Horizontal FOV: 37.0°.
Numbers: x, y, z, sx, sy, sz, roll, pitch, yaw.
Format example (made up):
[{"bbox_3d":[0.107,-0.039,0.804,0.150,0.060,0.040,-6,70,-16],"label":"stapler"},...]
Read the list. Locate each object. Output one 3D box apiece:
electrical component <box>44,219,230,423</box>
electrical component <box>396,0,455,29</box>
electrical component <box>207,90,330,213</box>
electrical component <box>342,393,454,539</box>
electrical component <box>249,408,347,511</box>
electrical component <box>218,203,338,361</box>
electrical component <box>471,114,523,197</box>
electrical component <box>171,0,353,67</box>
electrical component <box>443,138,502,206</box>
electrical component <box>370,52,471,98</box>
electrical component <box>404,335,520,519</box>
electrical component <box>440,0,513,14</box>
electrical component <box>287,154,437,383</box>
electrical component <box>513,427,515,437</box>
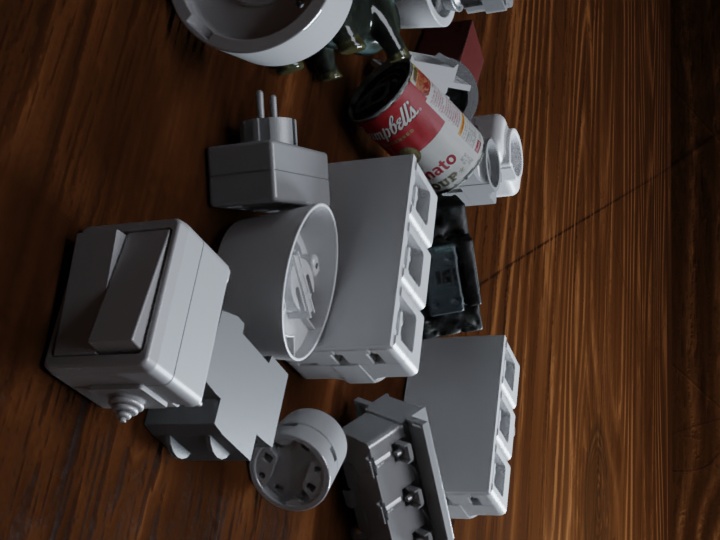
[{"bbox_3d":[-0.112,0.027,0.535,0.061,0.062,0.096,52,40,-53],"label":"electrical component"},{"bbox_3d":[0.040,-0.265,0.951,0.108,0.060,0.108,-4,90,-67],"label":"electrical component"},{"bbox_3d":[-0.059,-0.078,0.700,0.083,0.047,0.075,0,86,-68],"label":"electrical component"},{"bbox_3d":[0.025,0.167,0.833,0.063,0.079,0.121,-28,116,-34],"label":"electrical component"},{"bbox_3d":[-0.039,0.123,0.709,0.047,0.055,0.055,-46,128,-66],"label":"electrical component"},{"bbox_3d":[-0.048,0.009,0.688,0.099,0.064,0.099,-4,90,-67],"label":"electrical component"},{"bbox_3d":[0.142,-0.124,1.176,0.095,0.059,0.053,57,36,-49],"label":"electrical component"},{"bbox_3d":[-0.055,-0.176,0.654,0.060,0.108,0.108,15,72,-73],"label":"electrical component"},{"bbox_3d":[0.110,-0.104,1.098,0.089,0.056,0.050,41,49,-60],"label":"electrical component"},{"bbox_3d":[0.050,-0.159,0.942,0.042,0.081,0.063,-126,-134,-58],"label":"electrical component"},{"bbox_3d":[0.089,0.140,0.964,0.061,0.089,0.150,57,36,-50],"label":"electrical component"},{"bbox_3d":[0.100,-0.256,0.935,0.058,0.057,0.078,55,38,-52],"label":"electrical component"},{"bbox_3d":[0.000,0.000,0.773,0.061,0.089,0.150,52,40,-54],"label":"electrical component"},{"bbox_3d":[0.120,0.146,1.085,0.062,0.061,0.096,-40,131,-63],"label":"electrical component"}]
